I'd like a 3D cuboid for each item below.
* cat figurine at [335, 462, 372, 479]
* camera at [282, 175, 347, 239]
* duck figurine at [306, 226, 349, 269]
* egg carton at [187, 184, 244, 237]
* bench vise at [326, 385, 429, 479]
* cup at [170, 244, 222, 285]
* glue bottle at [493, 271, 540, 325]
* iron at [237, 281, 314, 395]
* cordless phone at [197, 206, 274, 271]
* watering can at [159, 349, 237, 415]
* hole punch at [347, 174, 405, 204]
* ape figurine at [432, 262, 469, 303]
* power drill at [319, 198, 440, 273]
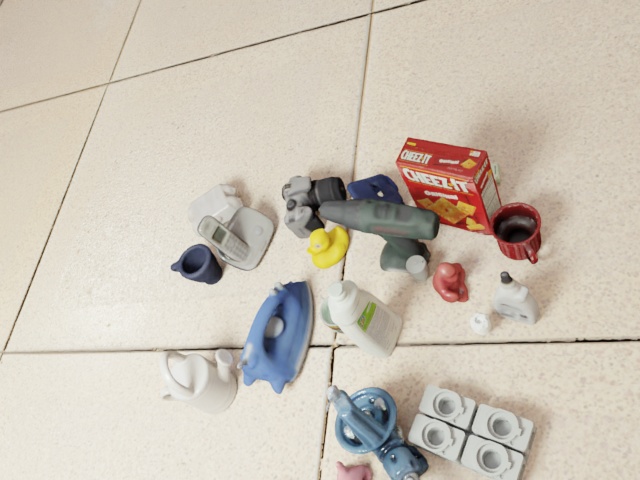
[{"bbox_3d":[0.043,0.442,0.973,0.067,0.118,0.127,-15,56,18],"label":"cat figurine"},{"bbox_3d":[-0.014,-0.095,1.336,0.136,0.101,0.143,-13,57,20],"label":"camera"},{"bbox_3d":[0.012,0.005,1.273,0.104,0.086,0.077,-49,52,-7],"label":"duck figurine"},{"bbox_3d":[-0.268,-0.075,1.470,0.150,0.070,0.107,-34,52,5],"label":"egg carton"},{"bbox_3d":[0.098,0.316,0.956,0.206,0.220,0.121,26,76,36],"label":"bench vise"},{"bbox_3d":[-0.290,0.072,1.377,0.117,0.095,0.091,-14,56,19],"label":"cup"},{"bbox_3d":[0.336,0.096,1.000,0.077,0.174,0.037,15,69,33],"label":"glue bottle"},{"bbox_3d":[-0.095,0.176,1.187,0.118,0.142,0.258,5,64,29],"label":"iron"},{"bbox_3d":[-0.198,-0.025,1.332,0.093,0.186,0.148,11,67,31],"label":"cordless phone"},{"bbox_3d":[-0.255,0.279,1.172,0.173,0.195,0.100,-46,52,-5],"label":"watering can"},{"bbox_3d":[0.126,-0.097,1.273,0.101,0.091,0.108,-35,52,4],"label":"hole punch"},{"bbox_3d":[0.250,0.074,1.107,0.075,0.092,0.078,25,75,35],"label":"ape figurine"},{"bbox_3d":[0.134,-0.012,1.143,0.228,0.209,0.075,2,63,28],"label":"power drill"}]
